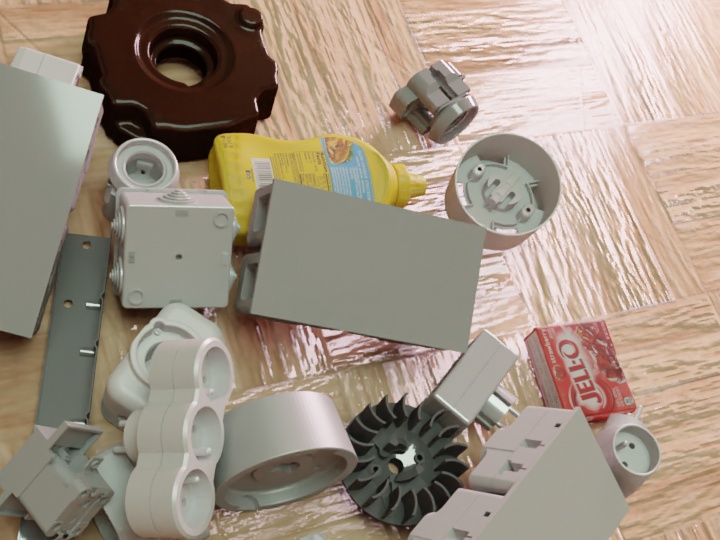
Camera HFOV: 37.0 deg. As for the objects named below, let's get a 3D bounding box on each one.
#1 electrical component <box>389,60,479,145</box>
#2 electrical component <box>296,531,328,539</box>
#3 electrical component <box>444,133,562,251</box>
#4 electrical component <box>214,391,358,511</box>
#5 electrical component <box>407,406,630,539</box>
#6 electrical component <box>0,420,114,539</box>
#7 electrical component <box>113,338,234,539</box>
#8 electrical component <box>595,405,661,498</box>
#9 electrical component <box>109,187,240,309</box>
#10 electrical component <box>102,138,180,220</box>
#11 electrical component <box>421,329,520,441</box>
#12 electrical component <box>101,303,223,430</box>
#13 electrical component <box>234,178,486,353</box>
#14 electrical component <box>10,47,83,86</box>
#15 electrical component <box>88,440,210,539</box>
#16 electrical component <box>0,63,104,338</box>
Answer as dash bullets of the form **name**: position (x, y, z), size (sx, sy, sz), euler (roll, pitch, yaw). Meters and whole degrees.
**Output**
- **electrical component**: position (0.076, -0.157, 1.024), size (0.078, 0.058, 0.057), euler (-33, 74, -31)
- **electrical component**: position (-0.031, 0.226, 0.791), size (0.035, 0.035, 0.061), euler (-16, 71, -26)
- **electrical component**: position (0.129, -0.070, 0.991), size (0.099, 0.064, 0.099), euler (8, 60, -15)
- **electrical component**: position (-0.062, 0.128, 0.793), size (0.108, 0.108, 0.060), euler (-6, 59, -22)
- **electrical component**: position (0.115, 0.201, 0.812), size (0.186, 0.060, 0.105), euler (-43, 115, -33)
- **electrical component**: position (-0.205, 0.144, 0.727), size (0.064, 0.042, 0.081), euler (43, 95, 26)
- **electrical component**: position (-0.138, 0.114, 0.742), size (0.074, 0.052, 0.138), euler (-5, 64, 23)
- **electrical component**: position (0.217, 0.147, 0.896), size (0.043, 0.077, 0.079), euler (32, 57, 0)
- **electrical component**: position (-0.146, -0.016, 0.846), size (0.100, 0.048, 0.099), euler (0, 107, -19)
- **electrical component**: position (-0.180, -0.072, 0.886), size (0.058, 0.057, 0.078), euler (12, 59, -13)
- **electrical component**: position (0.104, 0.108, 0.895), size (0.076, 0.047, 0.083), euler (40, 57, 4)
- **electrical component**: position (-0.149, 0.075, 0.816), size (0.054, 0.059, 0.095), euler (34, 57, 0)
- **electrical component**: position (0.000, 0.000, 0.879), size (0.186, 0.060, 0.105), euler (12, 84, -21)
- **electrical component**: position (-0.270, -0.136, 0.887), size (0.061, 0.061, 0.096), euler (17, 58, -10)
- **electrical component**: position (-0.157, 0.169, 0.767), size (0.056, 0.050, 0.089), euler (-26, 73, -29)
- **electrical component**: position (-0.269, -0.054, 0.805), size (0.105, 0.060, 0.186), euler (16, 86, -11)
